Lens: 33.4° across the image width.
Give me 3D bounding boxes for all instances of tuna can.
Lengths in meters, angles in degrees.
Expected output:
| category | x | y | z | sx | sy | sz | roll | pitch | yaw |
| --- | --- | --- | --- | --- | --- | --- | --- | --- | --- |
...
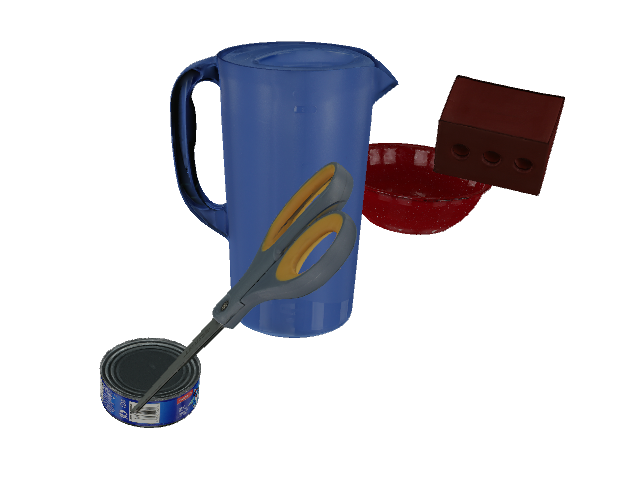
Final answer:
| category | x | y | z | sx | sy | sz | roll | pitch | yaw |
| --- | --- | --- | --- | --- | --- | --- | --- | --- | --- |
| tuna can | -0.146 | 0.122 | 0.917 | 0.086 | 0.034 | 0.086 | 5 | 30 | -3 |

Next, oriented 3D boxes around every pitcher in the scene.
| category | x | y | z | sx | sy | sz | roll | pitch | yaw |
| --- | --- | --- | --- | --- | --- | --- | --- | --- | --- |
| pitcher | -0.033 | -0.046 | 0.914 | 0.144 | 0.243 | 0.149 | -16 | 27 | -41 |

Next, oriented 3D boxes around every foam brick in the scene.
| category | x | y | z | sx | sy | sz | roll | pitch | yaw |
| --- | --- | --- | --- | --- | --- | --- | --- | --- | --- |
| foam brick | 0.124 | -0.073 | 0.744 | 0.078 | 0.051 | 0.053 | 13 | -41 | 12 |

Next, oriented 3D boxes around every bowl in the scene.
| category | x | y | z | sx | sy | sz | roll | pitch | yaw |
| --- | --- | --- | --- | --- | --- | --- | --- | --- | --- |
| bowl | 0.093 | -0.048 | 1.092 | 0.162 | 0.055 | 0.162 | 4 | 23 | -2 |

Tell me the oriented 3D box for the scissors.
| category | x | y | z | sx | sy | sz | roll | pitch | yaw |
| --- | --- | --- | --- | --- | --- | --- | --- | --- | --- |
| scissors | -0.042 | 0.042 | 0.617 | 0.016 | 0.202 | 0.096 | 35 | 4 | -25 |
